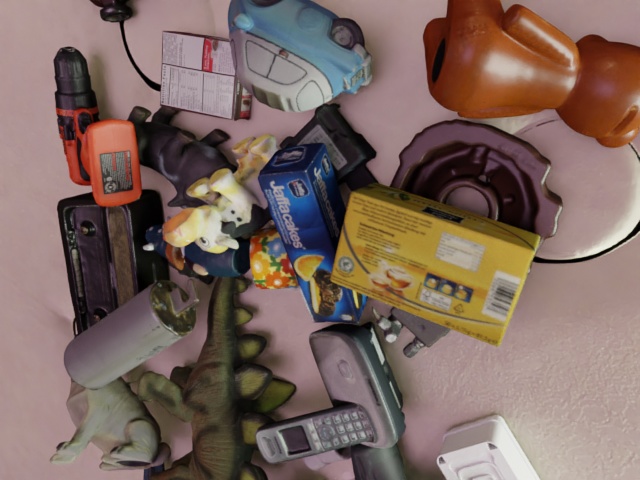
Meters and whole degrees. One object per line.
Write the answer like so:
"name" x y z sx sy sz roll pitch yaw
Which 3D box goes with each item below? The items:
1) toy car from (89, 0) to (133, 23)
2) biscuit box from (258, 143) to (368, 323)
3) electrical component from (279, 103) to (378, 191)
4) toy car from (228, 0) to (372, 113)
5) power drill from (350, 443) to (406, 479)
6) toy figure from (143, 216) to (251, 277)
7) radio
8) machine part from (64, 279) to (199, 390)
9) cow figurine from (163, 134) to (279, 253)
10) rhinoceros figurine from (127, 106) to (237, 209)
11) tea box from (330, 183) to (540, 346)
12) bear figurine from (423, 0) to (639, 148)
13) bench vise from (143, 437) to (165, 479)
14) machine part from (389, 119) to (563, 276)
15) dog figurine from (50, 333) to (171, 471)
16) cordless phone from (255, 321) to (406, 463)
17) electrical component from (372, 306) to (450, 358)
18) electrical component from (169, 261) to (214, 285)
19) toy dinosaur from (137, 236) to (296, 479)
"toy car" -0.202 -0.322 0.626 0.202 0.053 0.089 -5 99 28
"biscuit box" -0.001 -0.002 0.581 0.059 0.063 0.202 -3 125 26
"electrical component" 0.021 -0.083 0.593 0.075 0.048 0.119 -35 87 30
"toy car" -0.032 -0.182 0.541 0.162 0.109 0.103 31 86 7
"power drill" 0.119 0.342 0.617 0.207 0.086 0.232 -8 99 69
"toy figure" -0.155 0.011 0.668 0.155 0.064 0.057 10 115 31
"radio" -0.287 0.044 0.760 0.131 0.073 0.229 6 107 22
"machine part" -0.242 0.122 0.683 0.243 0.079 0.079 -31 90 21
"cow figurine" -0.093 -0.035 0.593 0.068 0.167 0.098 1 134 50
"rhinoceros figurine" -0.166 -0.089 0.664 0.190 0.073 0.112 36 116 12
"tea box" 0.104 0.018 0.505 0.170 0.068 0.098 22 111 21
"bear figurine" 0.196 -0.158 0.462 0.196 0.120 0.132 5 64 -2
"bench vise" -0.256 0.426 0.823 0.129 0.223 0.240 -5 67 -6
"machine part" 0.149 -0.033 0.542 0.180 0.056 0.179 7 107 24
"dog figurine" -0.300 0.234 0.805 0.172 0.190 0.121 26 138 -31
"cordless phone" -0.003 0.183 0.633 0.184 0.089 0.146 -21 96 13
"electrical component" 0.109 0.082 0.600 0.102 0.045 0.078 -43 83 29
"electrical component" -0.181 0.019 0.732 0.094 0.021 0.063 28 116 15
"toy dinosaur" -0.135 0.220 0.730 0.199 0.105 0.470 2 101 17
